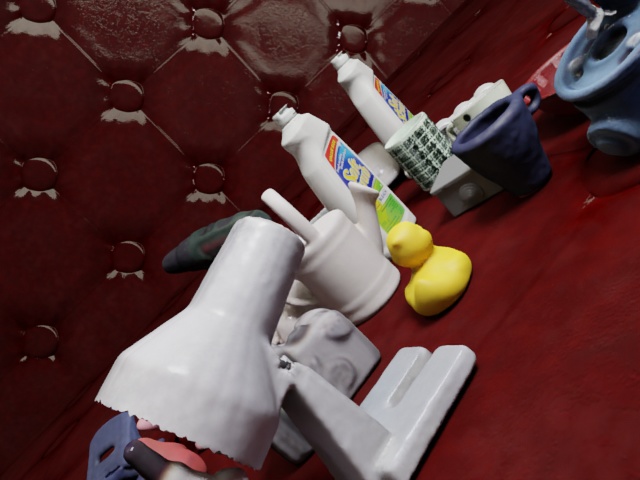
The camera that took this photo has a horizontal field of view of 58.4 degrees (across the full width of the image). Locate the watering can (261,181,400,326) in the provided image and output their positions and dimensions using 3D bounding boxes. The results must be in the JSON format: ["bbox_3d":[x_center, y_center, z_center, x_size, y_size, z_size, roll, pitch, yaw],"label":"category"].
[{"bbox_3d":[0.006,0.002,0.716,0.173,0.194,0.100,-49,13,-21],"label":"watering can"}]

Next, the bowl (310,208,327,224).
[{"bbox_3d":[0.012,0.006,0.971,0.167,0.075,0.167,-42,12,12],"label":"bowl"}]

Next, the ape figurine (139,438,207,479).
[{"bbox_3d":[-0.188,0.271,0.686,0.076,0.092,0.078,-33,16,41],"label":"ape figurine"}]

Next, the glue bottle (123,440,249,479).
[{"bbox_3d":[-0.053,0.181,0.356,0.037,0.173,0.078,-31,18,45],"label":"glue bottle"}]

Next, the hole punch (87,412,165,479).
[{"bbox_3d":[-0.307,0.333,0.873,0.108,0.091,0.101,-40,13,17],"label":"hole punch"}]

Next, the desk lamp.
[{"bbox_3d":[-0.023,0.100,0.432,0.203,0.214,0.117,-50,14,-27],"label":"desk lamp"}]

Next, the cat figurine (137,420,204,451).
[{"bbox_3d":[-0.179,0.218,0.776,0.128,0.118,0.067,-44,12,-1],"label":"cat figurine"}]

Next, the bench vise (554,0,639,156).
[{"bbox_3d":[0.268,-0.215,0.529,0.208,0.220,0.121,-51,14,-29],"label":"bench vise"}]

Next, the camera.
[{"bbox_3d":[-0.033,0.139,0.606,0.143,0.101,0.136,-49,13,-21],"label":"camera"}]

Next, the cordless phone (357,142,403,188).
[{"bbox_3d":[0.054,-0.151,1.104,0.147,0.185,0.094,-42,12,8],"label":"cordless phone"}]

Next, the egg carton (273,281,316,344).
[{"bbox_3d":[-0.028,0.100,0.799,0.107,0.069,0.150,-35,15,37],"label":"egg carton"}]

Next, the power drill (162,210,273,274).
[{"bbox_3d":[-0.136,0.056,0.970,0.229,0.208,0.076,-36,14,32],"label":"power drill"}]

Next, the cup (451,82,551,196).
[{"bbox_3d":[0.216,-0.105,0.630,0.118,0.095,0.091,-45,12,-7],"label":"cup"}]

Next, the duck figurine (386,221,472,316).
[{"bbox_3d":[0.103,0.021,0.592,0.077,0.086,0.104,-38,14,26],"label":"duck figurine"}]
